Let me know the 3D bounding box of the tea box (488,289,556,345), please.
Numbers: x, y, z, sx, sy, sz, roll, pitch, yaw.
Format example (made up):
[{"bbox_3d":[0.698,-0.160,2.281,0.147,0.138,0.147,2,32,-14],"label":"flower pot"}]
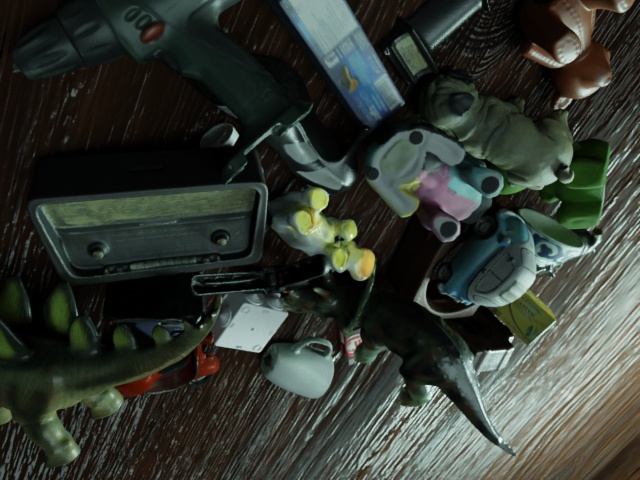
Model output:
[{"bbox_3d":[0.376,0.128,1.002,0.068,0.098,0.169,-48,167,14],"label":"tea box"}]

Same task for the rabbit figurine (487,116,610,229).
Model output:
[{"bbox_3d":[0.336,-0.113,0.805,0.159,0.170,0.121,-66,147,-29],"label":"rabbit figurine"}]

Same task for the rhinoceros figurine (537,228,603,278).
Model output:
[{"bbox_3d":[0.443,0.018,1.024,0.190,0.073,0.112,-20,142,-17],"label":"rhinoceros figurine"}]

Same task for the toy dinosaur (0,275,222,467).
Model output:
[{"bbox_3d":[-0.307,0.142,0.583,0.472,0.105,0.198,-10,118,10],"label":"toy dinosaur"}]

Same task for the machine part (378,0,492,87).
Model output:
[{"bbox_3d":[0.140,-0.253,0.640,0.139,0.039,0.084,-43,127,11],"label":"machine part"}]

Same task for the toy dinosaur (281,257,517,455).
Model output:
[{"bbox_3d":[0.138,0.152,0.793,0.131,0.405,0.192,-50,159,-23],"label":"toy dinosaur"}]

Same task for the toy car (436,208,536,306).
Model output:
[{"bbox_3d":[0.255,0.041,0.785,0.109,0.103,0.161,31,105,-42],"label":"toy car"}]

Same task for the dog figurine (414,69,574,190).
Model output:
[{"bbox_3d":[0.228,-0.139,0.698,0.190,0.173,0.121,6,112,-42],"label":"dog figurine"}]

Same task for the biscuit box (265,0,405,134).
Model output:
[{"bbox_3d":[0.020,-0.207,0.588,0.059,0.063,0.202,-41,136,4],"label":"biscuit box"}]

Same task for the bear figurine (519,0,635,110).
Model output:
[{"bbox_3d":[0.341,-0.245,0.703,0.120,0.132,0.195,-41,129,10],"label":"bear figurine"}]

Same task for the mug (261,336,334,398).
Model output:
[{"bbox_3d":[-0.035,0.203,0.885,0.107,0.081,0.109,22,118,-31],"label":"mug"}]

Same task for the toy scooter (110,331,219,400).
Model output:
[{"bbox_3d":[-0.214,0.162,0.733,0.184,0.075,0.135,4,143,-34],"label":"toy scooter"}]

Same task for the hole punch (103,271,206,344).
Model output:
[{"bbox_3d":[-0.200,0.086,0.659,0.116,0.142,0.092,1,125,-15],"label":"hole punch"}]

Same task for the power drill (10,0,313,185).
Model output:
[{"bbox_3d":[-0.124,-0.152,0.491,0.232,0.086,0.207,-39,93,-6],"label":"power drill"}]

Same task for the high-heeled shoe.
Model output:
[{"bbox_3d":[-0.056,-0.124,0.630,0.248,0.086,0.145,19,147,-21],"label":"high-heeled shoe"}]

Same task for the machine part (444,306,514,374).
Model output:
[{"bbox_3d":[0.258,0.162,0.962,0.179,0.180,0.056,2,121,-32],"label":"machine part"}]

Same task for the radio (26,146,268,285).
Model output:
[{"bbox_3d":[-0.176,-0.026,0.583,0.230,0.073,0.131,-5,136,-12],"label":"radio"}]

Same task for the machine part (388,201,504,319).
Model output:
[{"bbox_3d":[0.227,0.032,0.893,0.201,0.087,0.201,1,127,-31],"label":"machine part"}]

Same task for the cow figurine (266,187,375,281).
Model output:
[{"bbox_3d":[-0.002,0.000,0.716,0.167,0.098,0.068,45,62,-36],"label":"cow figurine"}]

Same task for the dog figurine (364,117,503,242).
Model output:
[{"bbox_3d":[0.150,-0.084,0.714,0.191,0.219,0.108,35,105,-1],"label":"dog figurine"}]
